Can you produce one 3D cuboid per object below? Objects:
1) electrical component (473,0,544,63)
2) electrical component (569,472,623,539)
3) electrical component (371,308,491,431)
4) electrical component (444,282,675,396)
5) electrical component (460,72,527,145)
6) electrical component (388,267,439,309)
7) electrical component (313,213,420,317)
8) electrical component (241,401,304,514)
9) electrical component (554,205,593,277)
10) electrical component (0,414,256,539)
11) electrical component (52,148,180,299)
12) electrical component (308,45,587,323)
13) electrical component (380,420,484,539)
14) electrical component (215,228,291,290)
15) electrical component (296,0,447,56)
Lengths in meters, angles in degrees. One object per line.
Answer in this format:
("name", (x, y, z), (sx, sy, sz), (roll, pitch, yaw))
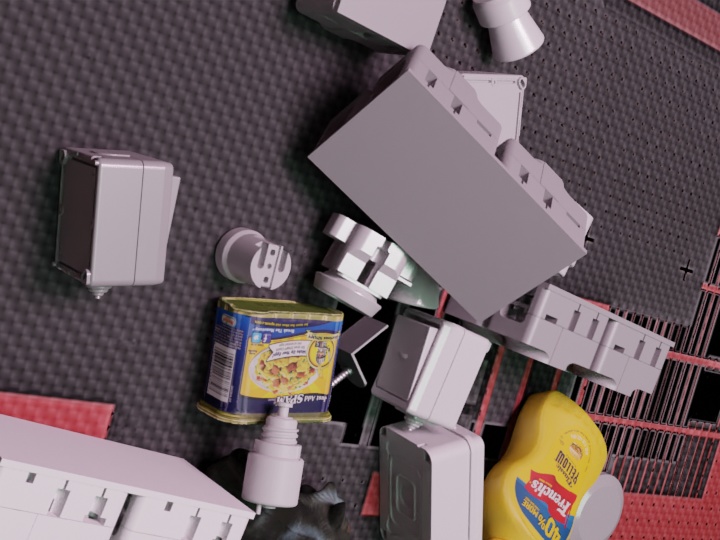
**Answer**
("electrical component", (0.120, -0.204, 0.877), (0.045, 0.045, 0.055), (-42, 123, -21))
("electrical component", (0.219, 0.234, 1.068), (0.080, 0.051, 0.080), (-11, 109, -35))
("electrical component", (0.053, 0.086, 0.892), (0.061, 0.062, 0.096), (25, 87, -32))
("electrical component", (0.176, 0.055, 0.951), (0.186, 0.105, 0.060), (22, 89, -39))
("electrical component", (0.088, -0.128, 0.867), (0.096, 0.061, 0.061), (-8, 107, -44))
("electrical component", (0.049, 0.000, 0.878), (0.045, 0.045, 0.055), (9, 96, -39))
("electrical component", (0.000, 0.000, 0.831), (0.078, 0.058, 0.057), (30, 86, -19))
("electrical component", (-0.060, 0.133, 0.763), (0.040, 0.040, 0.078), (13, 83, -39))
("electrical component", (0.132, -0.046, 0.908), (0.113, 0.078, 0.057), (34, 78, -38))
("electrical component", (-0.179, 0.152, 0.708), (0.186, 0.105, 0.060), (23, 88, -39))
("electrical component", (-0.159, -0.028, 0.702), (0.061, 0.062, 0.096), (-1, 103, -37))
("electrical component", (0.069, -0.063, 0.801), (0.186, 0.105, 0.060), (43, 34, -15))
("electrical component", (0.061, 0.187, 0.918), (0.057, 0.078, 0.113), (-10, 108, -32))
("electrical component", (-0.077, -0.007, 0.780), (0.040, 0.046, 0.040), (-11, 109, -35))
("electrical component", (0.022, -0.242, 0.781), (0.089, 0.062, 0.150), (18, 91, -39))
